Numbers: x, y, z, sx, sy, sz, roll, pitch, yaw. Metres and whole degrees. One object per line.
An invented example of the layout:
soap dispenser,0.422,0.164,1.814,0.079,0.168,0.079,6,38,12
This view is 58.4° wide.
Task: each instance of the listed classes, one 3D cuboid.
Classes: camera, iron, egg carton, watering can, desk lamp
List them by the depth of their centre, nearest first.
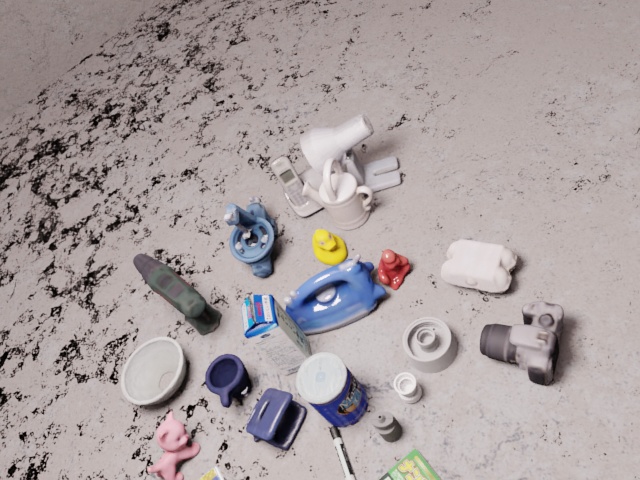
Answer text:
camera,0.377,0.181,1.078,0.136,0.101,0.143,7,58,30
egg carton,0.335,0.057,1.214,0.149,0.070,0.107,9,59,30
iron,0.007,0.121,1.272,0.258,0.142,0.118,-27,48,4
watering can,0.041,-0.117,1.404,0.172,0.195,0.101,-18,49,12
desk lamp,0.078,-0.216,1.450,0.203,0.214,0.118,-16,50,14

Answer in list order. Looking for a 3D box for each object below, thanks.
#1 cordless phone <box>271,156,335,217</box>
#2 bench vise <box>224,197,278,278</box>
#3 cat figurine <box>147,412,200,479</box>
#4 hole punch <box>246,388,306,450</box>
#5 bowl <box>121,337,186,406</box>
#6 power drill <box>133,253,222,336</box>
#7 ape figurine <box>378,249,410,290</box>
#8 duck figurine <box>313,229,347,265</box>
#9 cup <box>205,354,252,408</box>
cordless phone,-0.037,-0.161,1.482,0.147,0.186,0.094,-34,48,-2
bench vise,-0.188,-0.036,1.434,0.121,0.220,0.207,-28,48,3
cat figurine,-0.316,0.434,1.201,0.067,0.118,0.128,11,61,32
hole punch,-0.100,0.362,1.172,0.100,0.091,0.109,12,61,32
bowl,-0.378,0.318,1.349,0.167,0.075,0.167,-13,51,16
power drill,-0.335,0.137,1.378,0.228,0.209,0.076,28,70,38
ape figurine,0.160,0.056,1.284,0.077,0.092,0.076,-24,48,7
duck figurine,0.013,0.005,1.397,0.077,0.086,0.104,-41,48,-8
cup,-0.189,0.319,1.245,0.091,0.095,0.117,-19,49,11
